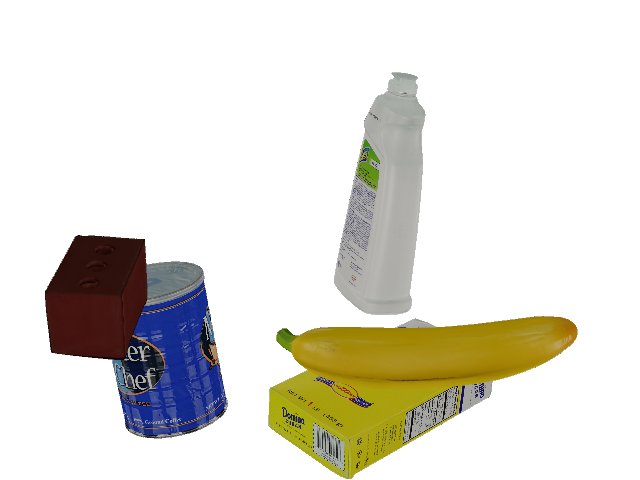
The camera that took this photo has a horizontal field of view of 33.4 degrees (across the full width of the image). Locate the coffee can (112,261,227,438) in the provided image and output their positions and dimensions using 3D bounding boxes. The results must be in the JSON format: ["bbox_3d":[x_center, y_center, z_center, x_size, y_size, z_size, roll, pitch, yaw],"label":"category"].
[{"bbox_3d":[-0.151,0.103,1.023,0.103,0.140,0.103,-8,18,2],"label":"coffee can"}]

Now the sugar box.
[{"bbox_3d":[0.053,0.124,0.876,0.175,0.048,0.093,-24,37,-38],"label":"sugar box"}]

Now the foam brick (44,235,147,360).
[{"bbox_3d":[-0.153,0.038,0.738,0.053,0.051,0.078,4,30,2],"label":"foam brick"}]

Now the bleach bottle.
[{"bbox_3d":[0.073,-0.053,1.151,0.068,0.251,0.103,-1,22,-26],"label":"bleach bottle"}]

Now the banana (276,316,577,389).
[{"bbox_3d":[0.067,0.067,0.676,0.198,0.037,0.069,0,26,3],"label":"banana"}]
